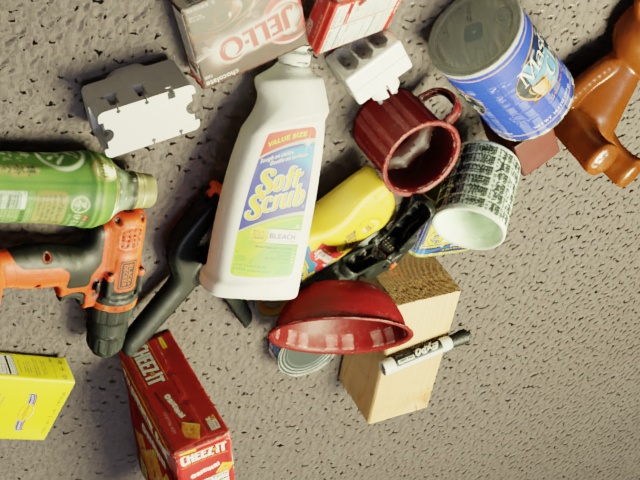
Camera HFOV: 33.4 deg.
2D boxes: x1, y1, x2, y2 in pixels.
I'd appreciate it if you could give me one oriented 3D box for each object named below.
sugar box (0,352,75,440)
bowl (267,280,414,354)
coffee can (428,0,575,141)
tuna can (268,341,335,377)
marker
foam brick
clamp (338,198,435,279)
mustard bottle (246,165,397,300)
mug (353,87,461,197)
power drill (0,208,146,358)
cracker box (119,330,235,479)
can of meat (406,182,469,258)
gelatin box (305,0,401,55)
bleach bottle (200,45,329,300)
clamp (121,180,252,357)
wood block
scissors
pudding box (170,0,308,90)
[{"bbox_3d":[-0.352,0.159,1.094,0.175,0.048,0.093,8,123,-40],"label":"sugar box"},{"bbox_3d":[0.022,0.083,1.183,0.162,0.055,0.162,0,161,0],"label":"bowl"},{"bbox_3d":[0.189,-0.179,1.105,0.103,0.103,0.140,-44,139,9],"label":"coffee can"},{"bbox_3d":[-0.020,0.124,1.295,0.086,0.034,0.086,-19,136,-19],"label":"tuna can"},{"bbox_3d":[0.128,0.133,1.278,0.121,0.020,0.020,-19,136,-17],"label":"marker"},{"bbox_3d":[0.224,-0.122,1.201,0.051,0.078,0.053,-33,139,-2],"label":"foam brick"},{"bbox_3d":[0.081,0.002,1.178,0.120,0.039,0.171,-33,174,7],"label":"clamp"},{"bbox_3d":[-0.007,0.002,1.156,0.191,0.058,0.096,-36,159,-8],"label":"mustard bottle"},{"bbox_3d":[0.095,-0.114,1.117,0.117,0.082,0.093,-44,138,9],"label":"mug"},{"bbox_3d":[-0.261,0.053,1.037,0.187,0.057,0.184,-12,128,-38],"label":"power drill"},{"bbox_3d":[-0.159,0.236,1.206,0.072,0.164,0.214,-21,137,-20],"label":"cracker box"},{"bbox_3d":[0.147,-0.030,1.250,0.101,0.057,0.084,-6,133,-30],"label":"can of meat"},{"bbox_3d":[0.032,-0.217,0.992,0.089,0.030,0.073,-24,162,-26],"label":"gelatin box"},{"bbox_3d":[-0.051,-0.068,1.044,0.102,0.068,0.251,3,108,-20],"label":"bleach bottle"},{"bbox_3d":[-0.134,0.034,1.128,0.164,0.036,0.210,-18,135,-32],"label":"clamp"},{"bbox_3d":[0.095,0.119,1.327,0.090,0.090,0.206,-13,134,-25],"label":"wood block"},{"bbox_3d":[-0.002,0.033,1.233,0.096,0.016,0.202,34,90,-25],"label":"scissors"},{"bbox_3d":[-0.071,-0.198,0.958,0.113,0.039,0.090,-25,137,-12],"label":"pudding box"}]
